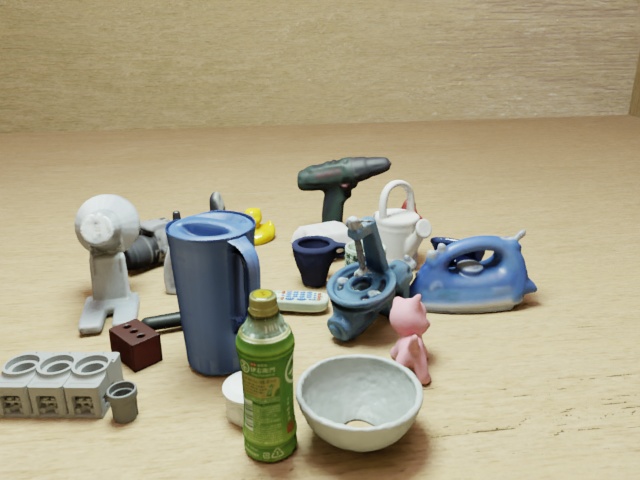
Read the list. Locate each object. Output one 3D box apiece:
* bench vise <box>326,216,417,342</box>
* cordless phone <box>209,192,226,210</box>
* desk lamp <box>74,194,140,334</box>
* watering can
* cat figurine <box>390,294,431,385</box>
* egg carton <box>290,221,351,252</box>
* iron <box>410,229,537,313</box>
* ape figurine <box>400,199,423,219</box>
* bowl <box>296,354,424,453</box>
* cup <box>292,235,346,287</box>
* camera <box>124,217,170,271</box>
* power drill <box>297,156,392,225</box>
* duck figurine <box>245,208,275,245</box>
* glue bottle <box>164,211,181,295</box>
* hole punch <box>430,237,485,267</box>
[{"bbox_3d":[0.088,0.047,1.008,0.121,0.220,0.208,10,24,26],"label":"bench vise"},{"bbox_3d":[-0.206,-0.025,1.248,0.094,0.185,0.147,-3,21,-5],"label":"cordless phone"},{"bbox_3d":[-0.394,0.033,1.064,0.118,0.214,0.203,-6,22,-13],"label":"desk lamp"},{"bbox_3d":[0.174,-0.035,1.252,0.172,0.194,0.101,14,26,34],"label":"watering can"},{"bbox_3d":[0.142,0.144,0.900,0.067,0.118,0.128,1,21,4],"label":"cat figurine"},{"bbox_3d":[0.012,0.005,1.327,0.151,0.069,0.107,-11,24,-25],"label":"egg carton"},{"bbox_3d":[0.280,0.055,1.093,0.258,0.141,0.118,-5,22,-11],"label":"iron"},{"bbox_3d":[0.224,-0.060,1.458,0.077,0.092,0.076,0,21,2],"label":"ape figurine"},{"bbox_3d":[0.052,0.224,0.754,0.167,0.075,0.167,0,21,0],"label":"bowl"},{"bbox_3d":[0.002,0.047,1.183,0.118,0.095,0.091,-2,21,-3],"label":"cup"},{"bbox_3d":[-0.394,0.007,1.286,0.142,0.101,0.137,15,26,35],"label":"camera"},{"bbox_3d":[0.059,-0.106,1.418,0.229,0.208,0.075,2,22,7],"label":"power drill"},{"bbox_3d":[-0.160,-0.039,1.419,0.105,0.086,0.077,-15,26,-33],"label":"duck figurine"},{"bbox_3d":[-0.275,0.025,1.139,0.078,0.173,0.037,0,21,1],"label":"glue bottle"},{"bbox_3d":[0.294,0.027,1.234,0.108,0.091,0.101,11,24,28],"label":"hole punch"}]
